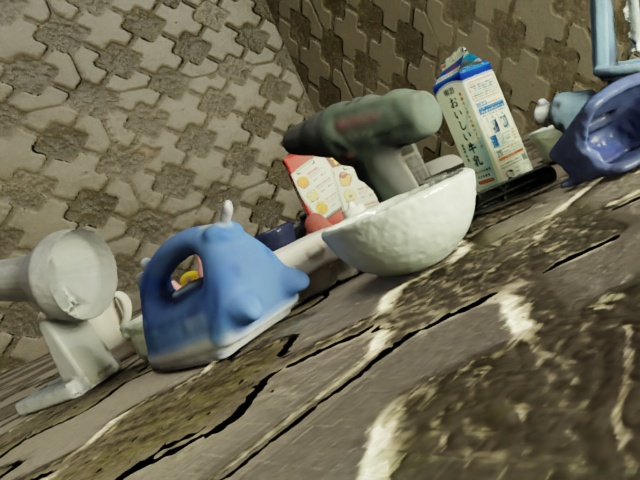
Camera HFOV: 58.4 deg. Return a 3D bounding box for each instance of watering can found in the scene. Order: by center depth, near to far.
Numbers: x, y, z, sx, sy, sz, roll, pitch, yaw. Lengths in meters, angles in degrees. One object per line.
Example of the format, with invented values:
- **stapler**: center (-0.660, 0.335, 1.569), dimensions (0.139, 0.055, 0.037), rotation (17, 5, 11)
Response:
- **watering can**: center (-0.394, 0.121, 0.954), dimensions (0.173, 0.194, 0.101), rotation (-24, 4, -2)

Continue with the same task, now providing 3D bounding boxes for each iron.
- **iron**: center (-0.143, 0.057, 0.634), dimensions (0.257, 0.141, 0.119), rotation (-22, 4, 38)

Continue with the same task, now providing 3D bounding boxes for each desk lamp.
- **desk lamp**: center (-0.360, 0.107, 0.780), dimensions (0.202, 0.213, 0.118), rotation (-23, 4, 24)

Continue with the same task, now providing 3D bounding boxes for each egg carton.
- **egg carton**: center (-0.021, 0.036, 0.729), dimensions (0.151, 0.069, 0.107), rotation (-26, 4, -26)

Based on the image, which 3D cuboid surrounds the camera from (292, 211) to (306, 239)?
- **camera**: center (-0.027, -0.015, 1.293), dimensions (0.143, 0.101, 0.137), rotation (-24, 4, 10)

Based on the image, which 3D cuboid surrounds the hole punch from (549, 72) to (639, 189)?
- **hole punch**: center (0.307, -0.117, 0.617), dimensions (0.109, 0.091, 0.101), rotation (-25, 4, -18)

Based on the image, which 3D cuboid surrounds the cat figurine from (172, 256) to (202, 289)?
- **cat figurine**: center (-0.185, 0.069, 0.949), dimensions (0.127, 0.118, 0.067), rotation (-24, 4, 6)

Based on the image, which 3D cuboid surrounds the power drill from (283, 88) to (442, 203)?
- **power drill**: center (0.064, -0.077, 0.704), dimensions (0.229, 0.208, 0.076), rotation (-21, 5, 45)

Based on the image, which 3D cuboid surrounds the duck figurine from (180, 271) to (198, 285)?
- **duck figurine**: center (-0.225, 0.099, 1.042), dimensions (0.078, 0.086, 0.104), rotation (-27, 5, -41)

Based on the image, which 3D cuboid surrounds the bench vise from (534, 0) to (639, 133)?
- **bench vise**: center (0.349, -0.211, 0.687), dimensions (0.207, 0.220, 0.122), rotation (-23, 4, 25)

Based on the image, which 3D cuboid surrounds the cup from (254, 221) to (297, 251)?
- **cup**: center (-0.090, 0.026, 1.150), dimensions (0.118, 0.095, 0.091), rotation (-27, 4, -32)

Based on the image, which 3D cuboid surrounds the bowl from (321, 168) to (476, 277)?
- **bowl**: center (0.090, -0.008, 0.586), dimensions (0.167, 0.075, 0.167), rotation (-24, 3, 2)

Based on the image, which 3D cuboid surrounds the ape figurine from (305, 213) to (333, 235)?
- **ape figurine**: center (0.008, 0.003, 0.842), dimensions (0.078, 0.092, 0.076), rotation (-26, 4, -27)

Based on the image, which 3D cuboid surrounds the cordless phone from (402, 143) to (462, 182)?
- **cordless phone**: center (0.229, -0.173, 1.225), dimensions (0.148, 0.185, 0.094), rotation (-25, 4, -12)
